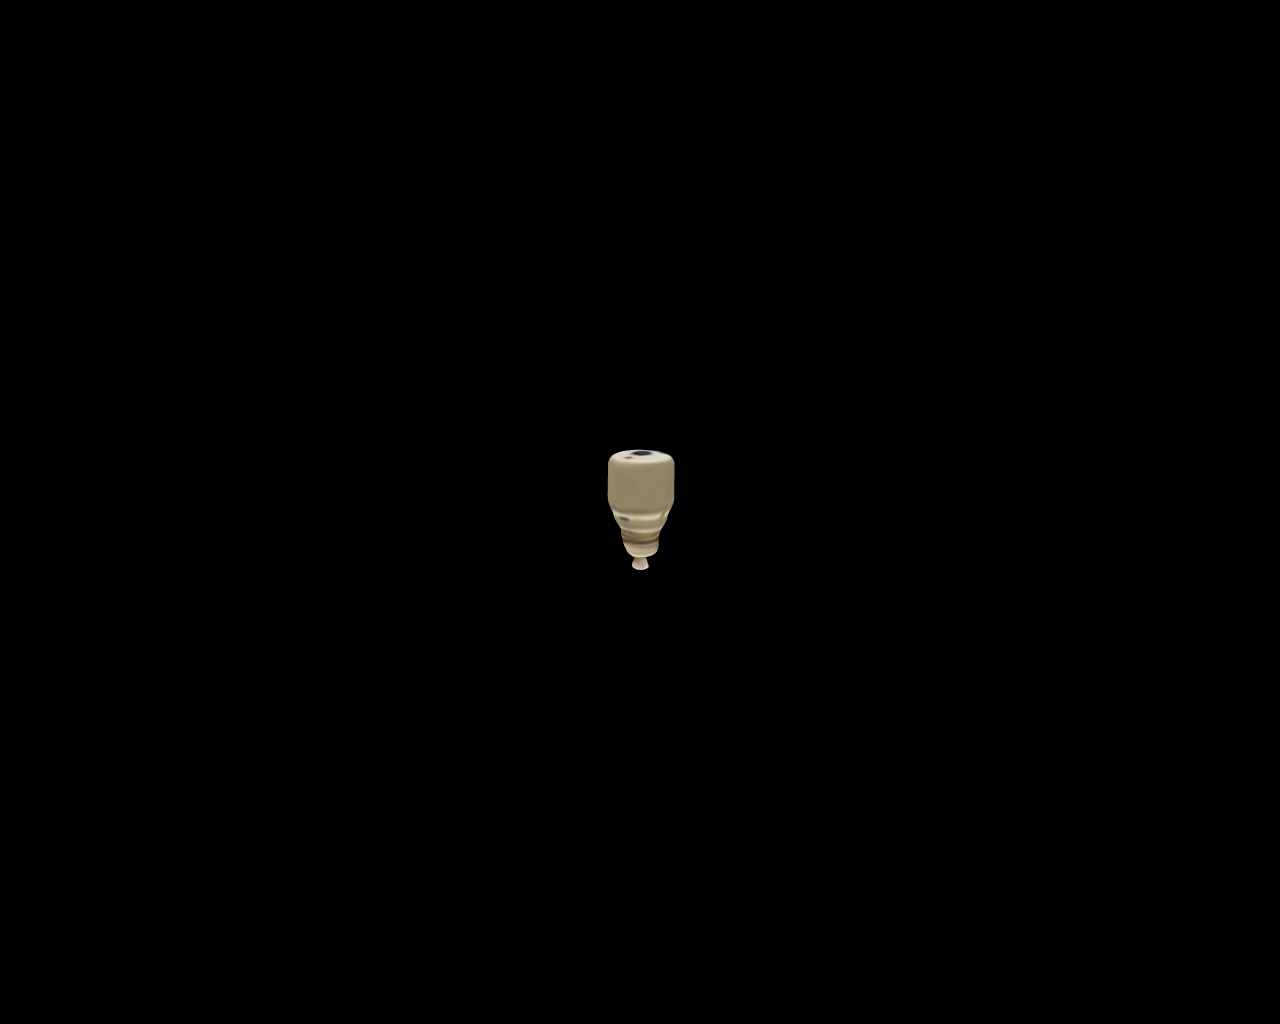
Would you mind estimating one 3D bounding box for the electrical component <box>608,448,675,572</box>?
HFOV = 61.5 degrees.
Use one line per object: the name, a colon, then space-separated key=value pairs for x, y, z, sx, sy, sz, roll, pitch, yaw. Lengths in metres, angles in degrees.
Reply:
electrical component: x=0.001 y=-0.003 z=0.650 sx=0.040 sy=0.078 sz=0.040 roll=0 pitch=15 yaw=0
